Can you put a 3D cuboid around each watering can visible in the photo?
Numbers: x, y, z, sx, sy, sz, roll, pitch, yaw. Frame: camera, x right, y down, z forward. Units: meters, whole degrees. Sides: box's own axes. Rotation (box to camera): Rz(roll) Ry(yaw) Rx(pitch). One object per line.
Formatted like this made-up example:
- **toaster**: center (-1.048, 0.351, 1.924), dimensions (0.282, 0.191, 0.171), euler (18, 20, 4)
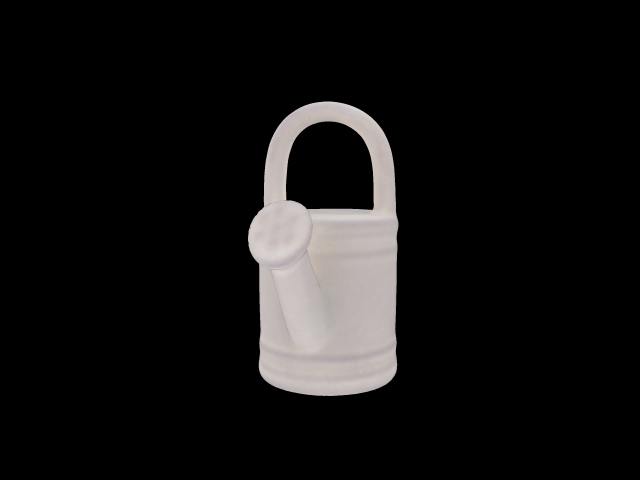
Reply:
- **watering can**: center (0.006, 0.002, 0.399), dimensions (0.101, 0.194, 0.173), euler (0, 7, -3)
